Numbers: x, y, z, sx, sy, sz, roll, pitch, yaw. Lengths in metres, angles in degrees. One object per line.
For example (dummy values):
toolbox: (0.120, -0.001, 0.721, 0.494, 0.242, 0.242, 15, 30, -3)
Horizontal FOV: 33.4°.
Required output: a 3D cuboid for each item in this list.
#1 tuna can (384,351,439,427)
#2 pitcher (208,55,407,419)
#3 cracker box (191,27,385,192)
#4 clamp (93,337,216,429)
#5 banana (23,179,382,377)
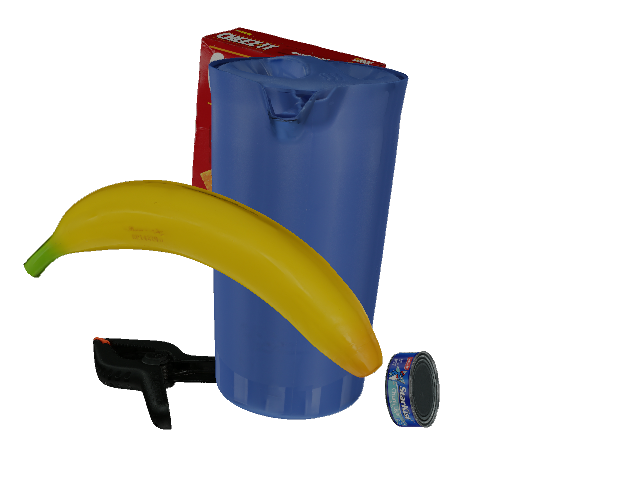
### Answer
tuna can: (0.104, 0.169, 1.208, 0.034, 0.086, 0.086, -5, -2, 27)
pitcher: (-0.013, -0.008, 0.754, 0.148, 0.243, 0.145, -9, 21, -36)
cracker box: (-0.037, -0.074, 0.998, 0.164, 0.214, 0.072, 19, 27, 26)
clamp: (-0.168, 0.137, 1.087, 0.210, 0.036, 0.164, 9, 17, 32)
banana: (-0.055, 0.011, 0.556, 0.198, 0.070, 0.037, 16, 11, 11)
